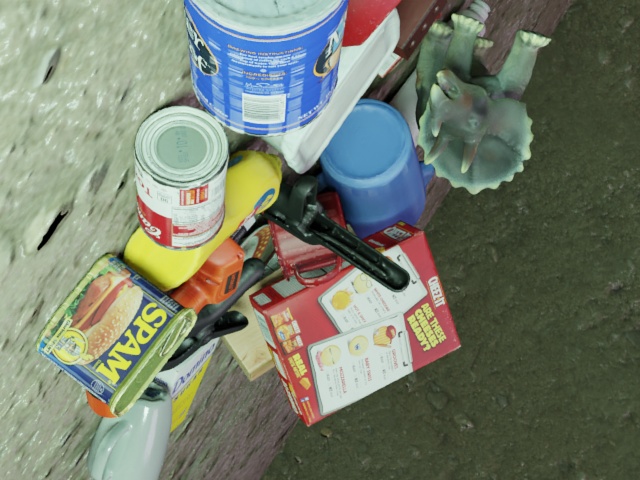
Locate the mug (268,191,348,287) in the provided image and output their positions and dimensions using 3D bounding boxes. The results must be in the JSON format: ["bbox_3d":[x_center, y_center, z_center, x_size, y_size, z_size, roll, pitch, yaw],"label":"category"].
[{"bbox_3d":[-0.008,0.001,1.200,0.081,0.117,0.093,-15,139,3],"label":"mug"}]

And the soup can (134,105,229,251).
[{"bbox_3d":[-0.101,-0.044,0.782,0.068,0.068,0.102,-51,169,-25],"label":"soup can"}]

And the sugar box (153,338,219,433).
[{"bbox_3d":[-0.176,0.173,1.253,0.093,0.048,0.176,-44,167,-48],"label":"sugar box"}]

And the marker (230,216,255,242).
[{"bbox_3d":[-0.111,0.018,1.112,0.121,0.020,0.020,-52,170,-19],"label":"marker"}]

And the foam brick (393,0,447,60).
[{"bbox_3d":[0.090,-0.237,1.117,0.078,0.051,0.053,-55,171,4],"label":"foam brick"}]

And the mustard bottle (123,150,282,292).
[{"bbox_3d":[-0.086,-0.030,0.927,0.096,0.058,0.191,-41,-177,40],"label":"mustard bottle"}]

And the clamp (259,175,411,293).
[{"bbox_3d":[-0.017,-0.028,1.057,0.036,0.210,0.164,-51,129,-11],"label":"clamp"}]

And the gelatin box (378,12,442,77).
[{"bbox_3d":[0.095,-0.226,1.192,0.089,0.030,0.073,-48,180,21],"label":"gelatin box"}]

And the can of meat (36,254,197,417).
[{"bbox_3d":[-0.161,0.073,0.844,0.102,0.084,0.057,-53,170,-12],"label":"can of meat"}]

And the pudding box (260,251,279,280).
[{"bbox_3d":[-0.034,0.072,1.407,0.090,0.113,0.039,-52,175,-13],"label":"pudding box"}]

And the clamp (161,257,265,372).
[{"bbox_3d":[-0.125,0.084,1.136,0.171,0.039,0.120,-31,150,-43],"label":"clamp"}]

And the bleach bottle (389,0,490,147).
[{"bbox_3d":[0.159,-0.226,1.489,0.250,0.068,0.102,-56,174,-10],"label":"bleach bottle"}]

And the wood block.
[{"bbox_3d":[-0.026,0.080,1.337,0.206,0.091,0.090,-34,169,-10],"label":"wood block"}]

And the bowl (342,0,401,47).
[{"bbox_3d":[0.041,-0.206,0.843,0.162,0.055,0.162,-49,-174,7],"label":"bowl"}]

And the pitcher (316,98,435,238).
[{"bbox_3d":[0.053,-0.080,1.309,0.243,0.145,0.149,61,52,-76],"label":"pitcher"}]

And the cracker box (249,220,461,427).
[{"bbox_3d":[0.041,0.096,1.261,0.213,0.164,0.072,-26,-156,-14],"label":"cracker box"}]

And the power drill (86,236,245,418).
[{"bbox_3d":[-0.149,0.071,0.990,0.187,0.057,0.185,-47,172,-26],"label":"power drill"}]

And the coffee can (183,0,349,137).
[{"bbox_3d":[-0.034,-0.140,0.667,0.102,0.103,0.140,-52,171,-18],"label":"coffee can"}]
